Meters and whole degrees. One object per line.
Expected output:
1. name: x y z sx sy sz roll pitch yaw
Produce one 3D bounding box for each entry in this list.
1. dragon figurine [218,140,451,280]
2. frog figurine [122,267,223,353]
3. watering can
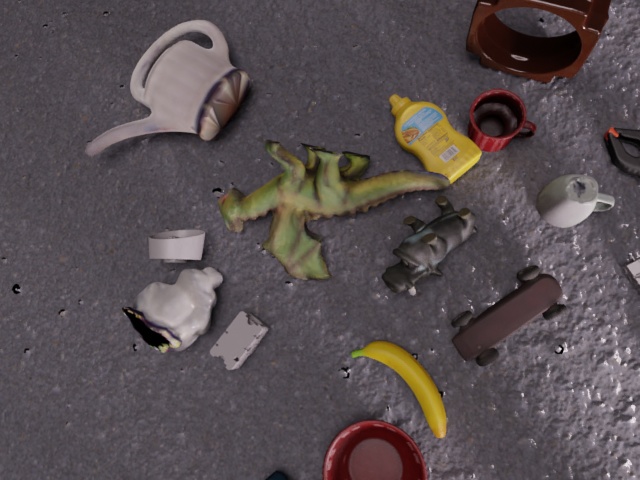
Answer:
1. dragon figurine: 0.003 -0.046 0.920 0.411 0.122 0.241 15 97 13
2. frog figurine: -0.249 0.113 0.916 0.138 0.119 0.163 20 46 20
3. watering can: -0.278 -0.263 0.989 0.225 0.103 0.349 31 83 13
